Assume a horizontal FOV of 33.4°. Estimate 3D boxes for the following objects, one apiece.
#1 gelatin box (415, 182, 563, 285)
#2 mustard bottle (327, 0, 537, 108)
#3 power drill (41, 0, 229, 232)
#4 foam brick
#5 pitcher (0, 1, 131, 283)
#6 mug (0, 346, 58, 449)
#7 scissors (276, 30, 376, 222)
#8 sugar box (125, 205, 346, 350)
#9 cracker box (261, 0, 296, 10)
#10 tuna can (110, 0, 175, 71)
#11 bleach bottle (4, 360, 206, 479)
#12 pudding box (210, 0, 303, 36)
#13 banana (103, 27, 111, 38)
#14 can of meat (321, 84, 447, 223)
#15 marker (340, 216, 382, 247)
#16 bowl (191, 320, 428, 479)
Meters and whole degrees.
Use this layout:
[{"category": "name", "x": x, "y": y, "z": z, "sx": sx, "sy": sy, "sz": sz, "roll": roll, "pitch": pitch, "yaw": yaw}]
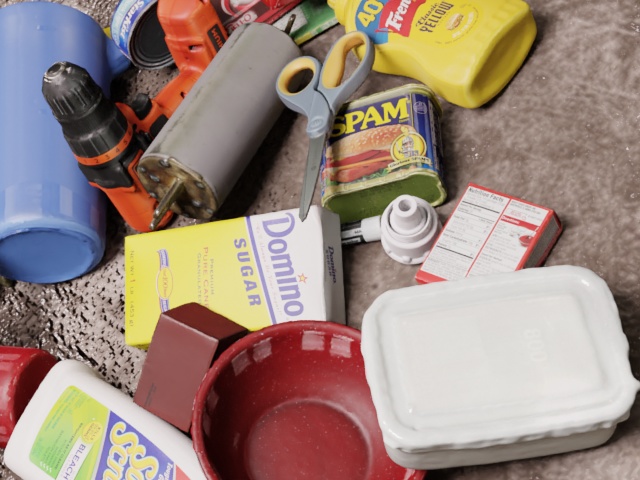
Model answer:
[{"category": "gelatin box", "x": 0.123, "y": 0.009, "z": 0.777, "sx": 0.073, "sy": 0.030, "sz": 0.089, "roll": 21, "pitch": 72, "yaw": 37}, {"category": "mustard bottle", "x": 0.079, "y": -0.181, "z": 0.899, "sx": 0.192, "sy": 0.058, "sz": 0.096, "roll": 29, "pitch": 75, "yaw": 37}, {"category": "power drill", "x": -0.148, "y": -0.127, "z": 0.915, "sx": 0.057, "sy": 0.184, "sz": 0.187, "roll": 12, "pitch": 57, "yaw": 29}, {"category": "foam brick", "x": -0.096, "y": 0.093, "z": 0.795, "sx": 0.053, "sy": 0.051, "sz": 0.078, "roll": 25, "pitch": 106, "yaw": 18}, {"category": "pitcher", "x": -0.264, "y": -0.086, "z": 0.971, "sx": 0.149, "sy": 0.144, "sz": 0.243, "roll": -28, "pitch": 54, "yaw": 28}, {"category": "mug", "x": -0.264, "y": 0.129, "z": 0.853, "sx": 0.082, "sy": 0.117, "sz": 0.093, "roll": 0, "pitch": 101, "yaw": 21}, {"category": "scissors", "x": -0.014, "y": -0.090, "z": 0.838, "sx": 0.096, "sy": 0.016, "sz": 0.201, "roll": -2, "pitch": 50, "yaw": 36}, {"category": "sugar box", "x": -0.069, "y": 0.032, "z": 0.839, "sx": 0.176, "sy": 0.048, "sz": 0.093, "roll": -10, "pitch": 75, "yaw": 25}, {"category": "cracker box", "x": 0.026, "y": -0.312, "z": 0.904, "sx": 0.213, "sy": 0.164, "sz": 0.072, "roll": -27, "pitch": 49, "yaw": -16}, {"category": "tuna can", "x": -0.152, "y": -0.203, "z": 0.994, "sx": 0.086, "sy": 0.086, "sz": 0.034, "roll": -45, "pitch": 65, "yaw": -4}, {"category": "bleach bottle", "x": -0.114, "y": 0.178, "z": 0.774, "sx": 0.251, "sy": 0.068, "sz": 0.102, "roll": 20, "pitch": 74, "yaw": 33}, {"category": "pudding box", "x": -0.071, "y": -0.246, "z": 1.011, "sx": 0.090, "sy": 0.039, "sz": 0.114, "roll": -35, "pitch": 49, "yaw": 3}, {"category": "banana", "x": -0.206, "y": -0.202, "z": 1.077, "sx": 0.198, "sy": 0.037, "sz": 0.069, "roll": -15, "pitch": 29, "yaw": 16}, {"category": "can of meat", "x": 0.049, "y": -0.065, "z": 0.845, "sx": 0.102, "sy": 0.057, "sz": 0.084, "roll": -13, "pitch": 58, "yaw": 19}, {"category": "marker", "x": -0.006, "y": 0.001, "z": 0.854, "sx": 0.121, "sy": 0.020, "sz": 0.020, "roll": -12, "pitch": 56, "yaw": 21}, {"category": "bowl", "x": -0.006, "y": 0.136, "z": 0.725, "sx": 0.162, "sy": 0.055, "sz": 0.162, "roll": 2, "pitch": 54, "yaw": -4}]
